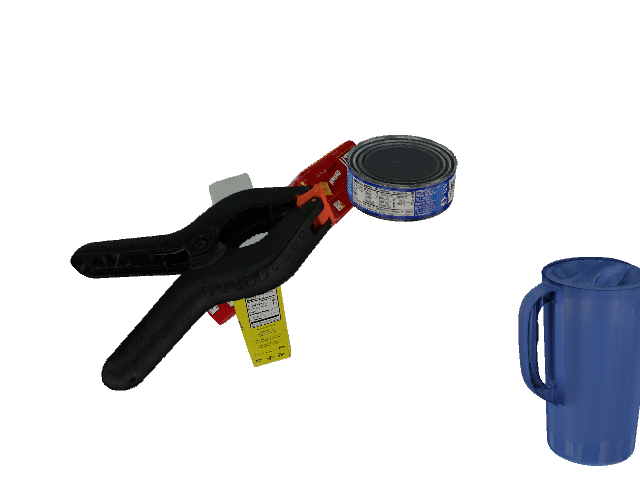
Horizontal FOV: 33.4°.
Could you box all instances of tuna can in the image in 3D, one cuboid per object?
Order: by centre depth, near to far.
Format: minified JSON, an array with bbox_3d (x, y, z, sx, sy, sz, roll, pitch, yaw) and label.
[{"bbox_3d":[0.063,-0.049,0.836,0.086,0.034,0.086,0,32,0],"label":"tuna can"}]

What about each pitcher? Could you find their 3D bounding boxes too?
[{"bbox_3d":[0.327,0.150,1.312,0.149,0.243,0.144,5,17,21],"label":"pitcher"}]

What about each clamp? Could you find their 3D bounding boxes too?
[{"bbox_3d":[-0.070,0.022,0.648,0.171,0.120,0.039,-22,-39,6],"label":"clamp"}]

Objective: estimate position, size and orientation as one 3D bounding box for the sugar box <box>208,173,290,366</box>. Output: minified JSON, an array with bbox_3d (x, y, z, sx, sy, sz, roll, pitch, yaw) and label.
[{"bbox_3d":[-0.066,0.031,1.016,0.048,0.093,0.176,-17,-42,-7],"label":"sugar box"}]

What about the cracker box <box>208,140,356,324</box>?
[{"bbox_3d":[-0.042,-0.012,1.252,0.214,0.072,0.164,-42,1,29],"label":"cracker box"}]
